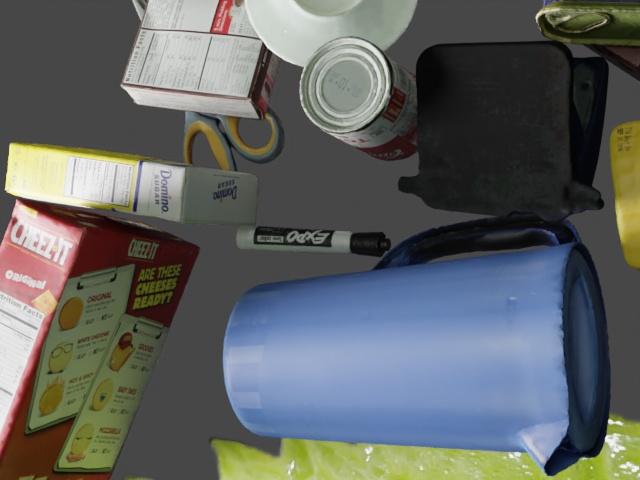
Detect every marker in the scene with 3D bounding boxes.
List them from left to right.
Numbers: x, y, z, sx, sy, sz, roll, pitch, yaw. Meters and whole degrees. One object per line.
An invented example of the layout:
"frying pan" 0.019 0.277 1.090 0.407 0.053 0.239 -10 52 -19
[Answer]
"marker" -0.005 0.001 0.796 0.121 0.020 0.020 3 85 23

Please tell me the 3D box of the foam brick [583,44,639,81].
"foam brick" 0.200 -0.147 0.708 0.078 0.053 0.051 40 100 23

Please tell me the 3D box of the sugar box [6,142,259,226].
"sugar box" -0.142 -0.043 0.808 0.176 0.093 0.048 7 93 31

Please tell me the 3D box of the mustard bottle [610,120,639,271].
"mustard bottle" 0.282 -0.038 0.657 0.192 0.058 0.096 -8 81 23

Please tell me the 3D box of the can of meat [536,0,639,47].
"can of meat" 0.190 -0.168 0.654 0.102 0.057 0.084 6 82 22

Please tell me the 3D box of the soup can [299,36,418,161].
"soup can" 0.035 -0.097 0.745 0.069 0.102 0.068 -3 83 22

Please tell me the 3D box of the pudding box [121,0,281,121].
"pudding box" -0.088 -0.145 0.824 0.114 0.039 0.090 9 75 20

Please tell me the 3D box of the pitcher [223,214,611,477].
"pitcher" 0.065 0.067 0.711 0.243 0.149 0.145 -5 97 26

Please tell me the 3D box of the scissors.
"scissors" -0.088 -0.127 0.848 0.096 0.016 0.202 -20 77 19

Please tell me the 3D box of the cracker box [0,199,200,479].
"cracker box" -0.189 0.086 0.788 0.072 0.164 0.214 22 93 22
